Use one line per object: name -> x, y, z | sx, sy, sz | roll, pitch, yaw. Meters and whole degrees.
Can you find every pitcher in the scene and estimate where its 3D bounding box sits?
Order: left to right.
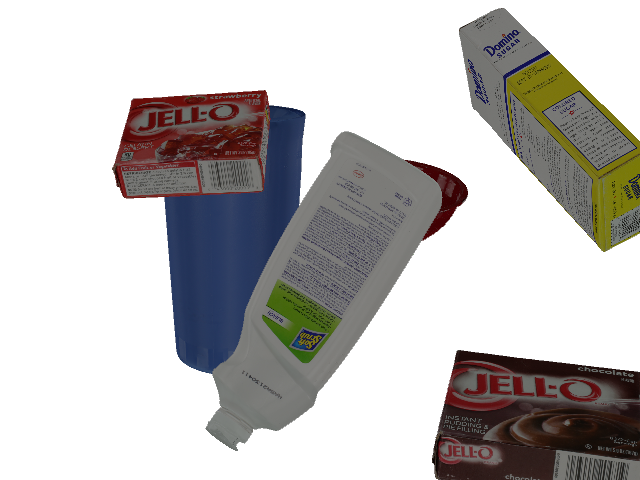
pitcher -> -0.076, -0.007, 0.996 | 0.149, 0.243, 0.145 | -4, 16, -20

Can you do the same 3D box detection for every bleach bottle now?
bleach bottle -> -0.010, 0.043, 0.813 | 0.103, 0.250, 0.068 | 30, -16, 15

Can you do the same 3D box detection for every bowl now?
bowl -> 0.080, -0.039, 1.187 | 0.162, 0.055, 0.162 | 4, 25, -2

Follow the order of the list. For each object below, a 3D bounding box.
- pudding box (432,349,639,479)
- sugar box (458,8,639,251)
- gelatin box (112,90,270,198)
pudding box -> 0.127, 0.106, 0.615 | 0.113, 0.039, 0.090 | 8, 28, 11
sugar box -> 0.167, -0.082, 0.768 | 0.048, 0.176, 0.093 | -28, -36, -4
gelatin box -> -0.077, -0.060, 0.658 | 0.089, 0.030, 0.073 | -2, 40, 4
